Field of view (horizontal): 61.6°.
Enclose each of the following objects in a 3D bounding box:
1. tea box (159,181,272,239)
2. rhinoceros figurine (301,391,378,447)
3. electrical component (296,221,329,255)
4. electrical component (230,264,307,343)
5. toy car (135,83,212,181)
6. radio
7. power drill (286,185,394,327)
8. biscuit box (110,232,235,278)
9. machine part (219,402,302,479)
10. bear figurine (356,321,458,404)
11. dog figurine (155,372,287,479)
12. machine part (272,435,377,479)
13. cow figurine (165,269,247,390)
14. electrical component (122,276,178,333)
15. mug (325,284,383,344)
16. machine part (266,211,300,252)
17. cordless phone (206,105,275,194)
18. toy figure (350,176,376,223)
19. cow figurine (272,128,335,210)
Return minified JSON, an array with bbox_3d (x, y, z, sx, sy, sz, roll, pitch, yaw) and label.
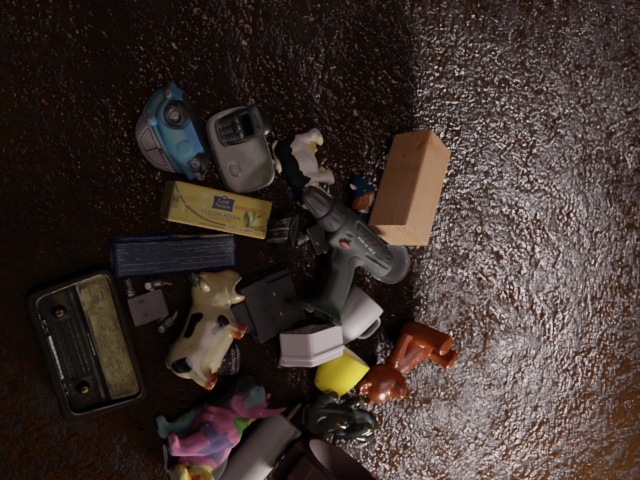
[{"bbox_3d":[-0.180,-0.052,0.923,0.169,0.098,0.068,10,91,-27],"label":"tea box"},{"bbox_3d":[0.047,0.358,1.048,0.112,0.073,0.190,-39,135,24],"label":"rhinoceros figurine"},{"bbox_3d":[-0.002,-0.003,1.051,0.094,0.021,0.063,-29,107,-20],"label":"electrical component"},{"bbox_3d":[-0.104,0.121,0.996,0.134,0.058,0.114,-25,103,-21],"label":"electrical component"},{"bbox_3d":[-0.248,-0.170,0.888,0.103,0.109,0.161,-17,115,1],"label":"toy car"},{"bbox_3d":[-0.376,0.164,0.864,0.131,0.073,0.229,-17,101,-23],"label":"radio"},{"bbox_3d":[0.018,0.040,0.982,0.232,0.086,0.207,32,72,-27],"label":"power drill"},{"bbox_3d":[-0.251,0.022,0.917,0.203,0.059,0.062,-3,98,-25],"label":"biscuit box"},{"bbox_3d":[-0.117,0.401,1.004,0.243,0.079,0.079,-48,112,-14],"label":"machine part"},{"bbox_3d":[0.174,0.265,1.101,0.196,0.132,0.120,-51,143,-20],"label":"bear figurine"},{"bbox_3d":[-0.168,0.345,0.961,0.219,0.109,0.191,-14,100,-26],"label":"dog figurine"},{"bbox_3d":[0.027,0.455,0.989,0.087,0.201,0.201,-55,158,-3],"label":"machine part"},{"bbox_3d":[-0.190,0.137,0.903,0.127,0.085,0.195,31,75,-12],"label":"cow figurine"},{"bbox_3d":[-0.288,0.109,0.916,0.078,0.045,0.102,-11,99,-25],"label":"electrical component"},{"bbox_3d":[0.067,0.159,1.074,0.107,0.081,0.109,-45,126,-6],"label":"mug"},{"bbox_3d":[-0.062,-0.016,0.968,0.039,0.139,0.084,18,90,8],"label":"machine part"},{"bbox_3d":[-0.112,-0.154,0.898,0.089,0.184,0.146,-23,104,-26],"label":"cordless phone"},{"bbox_3d":[0.089,-0.052,1.071,0.058,0.064,0.154,-3,101,-1],"label":"toy figure"},{"bbox_3d":[-0.028,-0.115,1.004,0.098,0.068,0.167,-19,99,-17],"label":"cow figurine"}]
